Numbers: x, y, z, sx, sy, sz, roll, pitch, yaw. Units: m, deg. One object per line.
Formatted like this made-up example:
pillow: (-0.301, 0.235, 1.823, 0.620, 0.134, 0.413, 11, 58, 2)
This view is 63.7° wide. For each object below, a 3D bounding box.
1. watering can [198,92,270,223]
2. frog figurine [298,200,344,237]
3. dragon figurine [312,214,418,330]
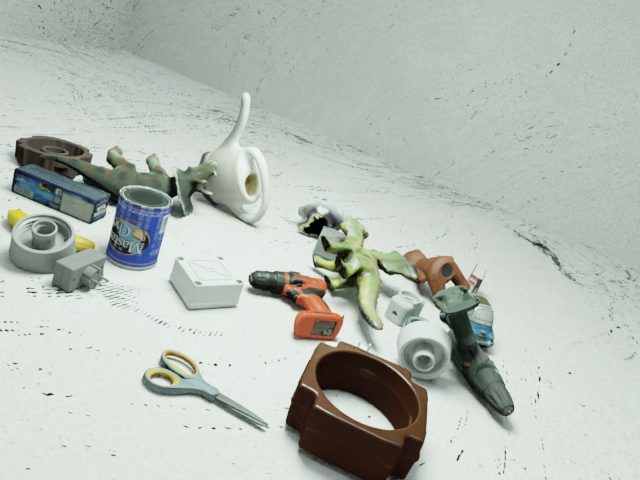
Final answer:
watering can: (-0.236, -0.215, 1.405, 0.224, 0.344, 0.105, 0, 14, 33)
frog figurine: (0.005, -0.077, 1.535, 0.137, 0.120, 0.163, 2, 31, 5)
dragon figurine: (0.129, 0.065, 1.234, 0.243, 0.119, 0.418, -5, 37, -26)
